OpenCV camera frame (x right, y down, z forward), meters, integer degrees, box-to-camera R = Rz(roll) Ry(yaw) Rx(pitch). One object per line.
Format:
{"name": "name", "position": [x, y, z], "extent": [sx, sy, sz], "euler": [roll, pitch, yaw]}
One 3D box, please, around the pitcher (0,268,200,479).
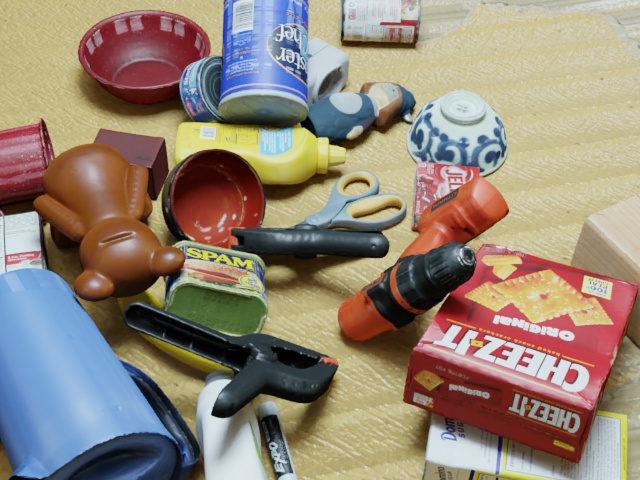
{"name": "pitcher", "position": [-0.223, 0.138, 0.952], "extent": [0.145, 0.149, 0.243], "euler": [-32, 51, -9]}

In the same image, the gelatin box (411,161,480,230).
{"name": "gelatin box", "position": [0.142, -0.048, 1.196], "extent": [0.073, 0.030, 0.089], "euler": [6, 47, 3]}

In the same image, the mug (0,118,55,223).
{"name": "mug", "position": [-0.331, -0.069, 1.165], "extent": [0.081, 0.093, 0.117], "euler": [-12, 85, -8]}

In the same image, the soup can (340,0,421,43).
{"name": "soup can", "position": [0.078, -0.294, 1.398], "extent": [0.102, 0.068, 0.068], "euler": [1, 47, -1]}

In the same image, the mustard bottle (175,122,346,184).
{"name": "mustard bottle", "position": [-0.066, -0.098, 1.212], "extent": [0.191, 0.058, 0.096], "euler": [1, 29, -3]}

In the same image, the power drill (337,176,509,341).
{"name": "power drill", "position": [0.115, 0.012, 1.055], "extent": [0.057, 0.185, 0.187], "euler": [51, 48, -6]}

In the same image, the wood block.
{"name": "wood block", "position": [0.356, 0.057, 1.069], "extent": [0.090, 0.090, 0.206], "euler": [-21, 51, -22]}

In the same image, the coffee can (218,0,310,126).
{"name": "coffee can", "position": [-0.064, -0.211, 1.233], "extent": [0.103, 0.103, 0.140], "euler": [1, 74, -2]}

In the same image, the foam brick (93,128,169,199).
{"name": "foam brick", "position": [-0.216, -0.085, 1.200], "extent": [0.078, 0.051, 0.053], "euler": [10, 48, 7]}

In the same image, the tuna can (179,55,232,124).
{"name": "tuna can", "position": [-0.123, -0.174, 1.263], "extent": [0.034, 0.086, 0.086], "euler": [-14, 33, 41]}

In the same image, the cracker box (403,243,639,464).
{"name": "cracker box", "position": [0.193, 0.094, 0.998], "extent": [0.164, 0.072, 0.213], "euler": [17, 33, 19]}

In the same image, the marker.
{"name": "marker", "position": [-0.034, 0.200, 0.964], "extent": [0.020, 0.020, 0.121], "euler": [-10, 48, -12]}

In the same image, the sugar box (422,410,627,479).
{"name": "sugar box", "position": [0.186, 0.190, 0.967], "extent": [0.176, 0.048, 0.093], "euler": [8, 44, 9]}

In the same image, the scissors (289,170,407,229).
{"name": "scissors", "position": [-0.004, -0.033, 1.186], "extent": [0.201, 0.016, 0.096], "euler": [-9, 47, -10]}

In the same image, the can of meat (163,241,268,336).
{"name": "can of meat", "position": [-0.103, 0.050, 1.046], "extent": [0.102, 0.057, 0.084], "euler": [12, 24, -13]}

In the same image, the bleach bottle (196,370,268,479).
{"name": "bleach bottle", "position": [-0.069, 0.215, 0.908], "extent": [0.068, 0.102, 0.251], "euler": [-11, 40, -5]}

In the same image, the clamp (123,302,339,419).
{"name": "clamp", "position": [-0.057, 0.116, 0.951], "extent": [0.209, 0.036, 0.165], "euler": [16, 17, -38]}

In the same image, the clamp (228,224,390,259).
{"name": "clamp", "position": [-0.007, 0.001, 1.113], "extent": [0.171, 0.120, 0.039], "euler": [4, 88, 10]}

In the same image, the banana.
{"name": "banana", "position": [-0.129, 0.093, 1.052], "extent": [0.198, 0.037, 0.069], "euler": [22, 22, 14]}

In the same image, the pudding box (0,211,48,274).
{"name": "pudding box", "position": [-0.329, 0.024, 1.102], "extent": [0.090, 0.039, 0.113], "euler": [-9, 46, -10]}

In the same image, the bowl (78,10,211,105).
{"name": "bowl", "position": [-0.215, -0.217, 1.320], "extent": [0.162, 0.055, 0.162], "euler": [1, 47, -2]}
